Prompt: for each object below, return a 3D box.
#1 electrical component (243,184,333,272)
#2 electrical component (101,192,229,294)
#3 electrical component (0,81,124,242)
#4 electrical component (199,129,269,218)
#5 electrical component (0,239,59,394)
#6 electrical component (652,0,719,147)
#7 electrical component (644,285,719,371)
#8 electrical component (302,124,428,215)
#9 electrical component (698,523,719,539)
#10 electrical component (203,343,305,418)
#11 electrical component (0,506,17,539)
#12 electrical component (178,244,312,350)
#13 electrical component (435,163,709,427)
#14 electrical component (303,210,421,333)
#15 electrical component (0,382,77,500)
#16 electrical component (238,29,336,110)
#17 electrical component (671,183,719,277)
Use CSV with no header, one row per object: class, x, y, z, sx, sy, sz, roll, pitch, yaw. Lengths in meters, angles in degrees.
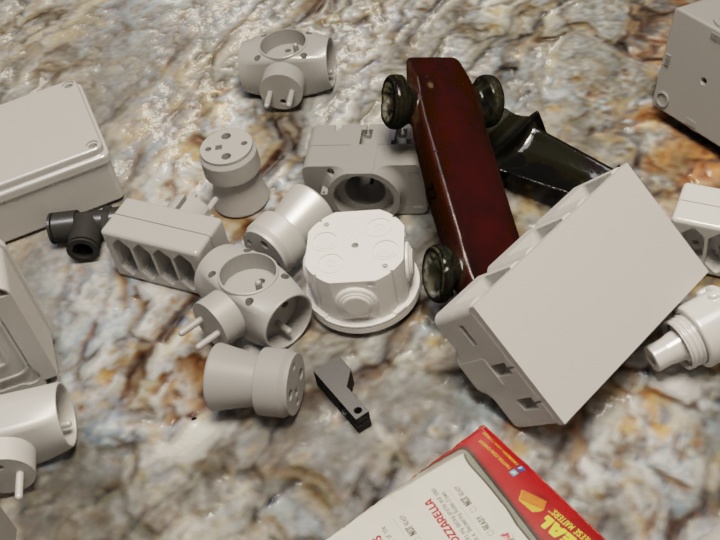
electrical component,-0.052,-0.029,0.784,0.045,0.045,0.055,27,57,30
electrical component,-0.133,-0.030,0.799,0.083,0.047,0.075,13,51,22
electrical component,-0.261,-0.090,0.872,0.109,0.056,0.108,-22,47,-10
electrical component,-0.097,-0.074,0.828,0.045,0.055,0.045,-5,47,6
electrical component,-0.256,0.036,0.716,0.078,0.113,0.057,-19,50,-7
electrical component,0.270,-0.145,0.796,0.048,0.099,0.100,-22,46,-27
electrical component,0.209,0.042,0.671,0.062,0.048,0.048,-27,48,-5
electrical component,0.006,-0.073,0.810,0.089,0.050,0.055,0,47,11
electrical component,0.218,0.144,0.573,0.081,0.043,0.043,-30,49,-17
electrical component,-0.068,0.071,0.694,0.055,0.045,0.045,4,48,13
electrical component,-0.250,0.141,0.566,0.060,0.186,0.105,-10,47,1
electrical component,-0.087,0.027,0.737,0.079,0.044,0.077,-36,51,-28
electrical component,0.131,0.017,0.674,0.150,0.062,0.089,-41,96,-24
electrical component,0.000,0.000,0.743,0.080,0.051,0.080,-5,47,6
electrical component,-0.224,0.115,0.683,0.077,0.044,0.079,-13,47,-1
electrical component,-0.064,-0.164,0.912,0.077,0.044,0.079,-1,48,10
electrical component,0.260,-0.035,0.730,0.083,0.047,0.075,14,51,22
